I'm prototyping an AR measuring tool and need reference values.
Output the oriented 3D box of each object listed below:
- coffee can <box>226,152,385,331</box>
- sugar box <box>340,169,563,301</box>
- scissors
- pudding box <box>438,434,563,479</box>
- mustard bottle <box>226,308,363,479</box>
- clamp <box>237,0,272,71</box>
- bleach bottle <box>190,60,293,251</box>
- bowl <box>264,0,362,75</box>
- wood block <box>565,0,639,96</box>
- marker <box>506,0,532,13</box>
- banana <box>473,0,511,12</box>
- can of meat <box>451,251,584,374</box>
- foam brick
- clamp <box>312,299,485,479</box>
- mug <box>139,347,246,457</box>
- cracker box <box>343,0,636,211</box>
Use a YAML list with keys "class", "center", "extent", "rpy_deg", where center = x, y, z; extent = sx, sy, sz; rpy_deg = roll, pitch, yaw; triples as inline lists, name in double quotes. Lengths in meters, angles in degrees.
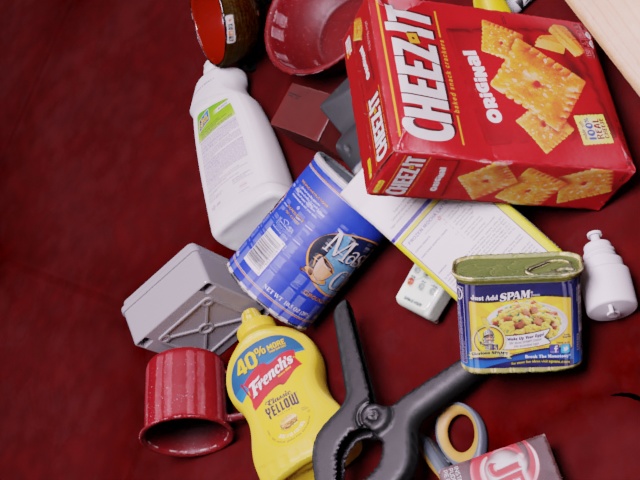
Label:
- class: "coffee can"
  center: [-0.007, 0.001, 1.023]
  extent: [0.140, 0.102, 0.103]
  rpy_deg: [-50, 47, 10]
- class: "sugar box"
  center: [0.113, -0.014, 0.917]
  extent: [0.176, 0.048, 0.093]
  rpy_deg: [44, 100, 13]
- class: "scissors"
  center: [0.135, 0.210, 0.867]
  extent: [0.096, 0.016, 0.202]
  rpy_deg: [-55, 47, 4]
- class: "pudding box"
  center: [0.151, 0.217, 0.820]
  extent: [0.090, 0.039, 0.113]
  rpy_deg: [-22, 57, 10]
- class: "mustard bottle"
  center: [-0.037, 0.140, 1.010]
  extent: [0.096, 0.058, 0.192]
  rpy_deg: [-31, 50, 6]
- class: "clamp"
  center: [-0.073, -0.291, 1.262]
  extent: [0.120, 0.039, 0.171]
  rpy_deg: [-34, 58, 15]
- class: "bleach bottle"
  center: [-0.090, -0.112, 1.174]
  extent: [0.103, 0.068, 0.251]
  rpy_deg: [-33, 50, 22]
- class: "bowl"
  center: [0.018, -0.239, 1.148]
  extent: [0.162, 0.055, 0.162]
  rpy_deg: [-18, 60, 33]
- class: "wood block"
  center: [0.248, -0.213, 0.876]
  extent: [0.090, 0.090, 0.206]
  rpy_deg: [-39, 72, 19]
- class: "marker"
  center: [0.202, -0.240, 1.023]
  extent: [0.121, 0.020, 0.020]
  rpy_deg: [-43, 49, 16]
- class: "banana"
  center: [0.157, -0.156, 0.989]
  extent: [0.037, 0.069, 0.198]
  rpy_deg: [-26, 61, 59]
- class: "can of meat"
  center: [0.159, 0.058, 0.852]
  extent: [0.102, 0.057, 0.084]
  rpy_deg: [-3, 107, 10]
- class: "foam brick"
  center: [-0.002, -0.124, 1.113]
  extent: [0.078, 0.051, 0.053]
  rpy_deg: [26, 86, 43]
- class: "clamp"
  center: [0.060, 0.152, 0.905]
  extent: [0.165, 0.036, 0.210]
  rpy_deg: [5, 61, 28]
- class: "mug"
  center: [-0.121, 0.158, 1.061]
  extent: [0.117, 0.093, 0.081]
  rpy_deg: [-7, 55, 3]
- class: "cracker box"
  center: [0.138, -0.115, 0.888]
  extent: [0.072, 0.213, 0.164]
  rpy_deg: [121, 148, -54]
